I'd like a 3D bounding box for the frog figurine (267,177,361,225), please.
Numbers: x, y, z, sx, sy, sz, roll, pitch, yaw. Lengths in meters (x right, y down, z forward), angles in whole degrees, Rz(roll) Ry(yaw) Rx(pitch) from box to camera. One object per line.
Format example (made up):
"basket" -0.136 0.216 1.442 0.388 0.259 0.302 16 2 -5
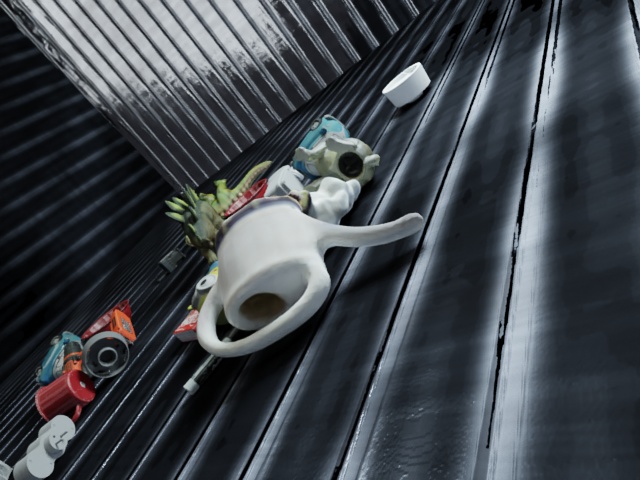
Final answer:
"frog figurine" 0.003 -0.044 0.879 0.160 0.124 0.135 -8 -20 -42

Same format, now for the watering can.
"watering can" -0.036 0.019 0.716 0.346 0.102 0.229 -34 41 10

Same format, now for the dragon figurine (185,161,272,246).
"dragon figurine" -0.317 -0.094 1.700 0.405 0.121 0.249 -32 36 35
